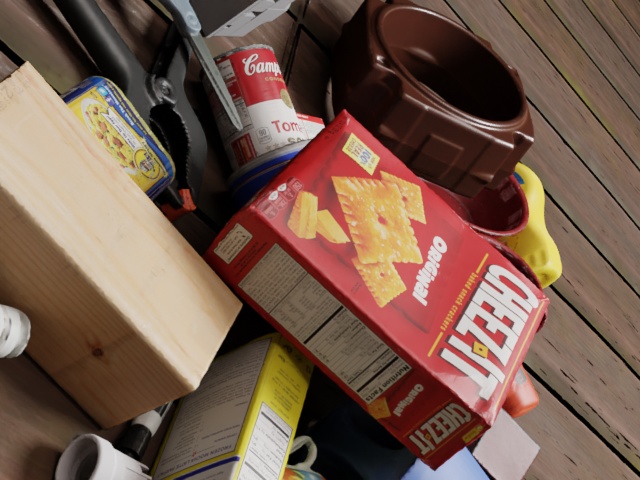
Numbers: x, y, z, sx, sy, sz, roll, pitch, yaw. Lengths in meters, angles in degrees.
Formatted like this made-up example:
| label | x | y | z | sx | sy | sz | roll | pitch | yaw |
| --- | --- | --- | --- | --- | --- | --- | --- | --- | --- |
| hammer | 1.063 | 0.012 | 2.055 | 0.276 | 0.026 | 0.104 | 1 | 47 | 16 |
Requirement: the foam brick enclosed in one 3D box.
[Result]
| label | x | y | z | sx | sy | sz | roll | pitch | yaw |
| --- | --- | --- | --- | --- | --- | --- | --- | --- | --- |
| foam brick | 0.129 | 0.174 | 0.873 | 0.053 | 0.078 | 0.051 | 46 | 62 | -11 |

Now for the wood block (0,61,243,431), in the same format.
| label | x | y | z | sx | sy | sz | roll | pitch | yaw |
| --- | --- | --- | --- | --- | --- | --- | --- | --- | --- |
| wood block | -0.157 | 0.007 | 0.662 | 0.206 | 0.091 | 0.090 | 51 | 35 | -18 |

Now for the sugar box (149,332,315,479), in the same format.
| label | x | y | z | sx | sy | sz | roll | pitch | yaw |
| --- | --- | --- | --- | --- | --- | --- | --- | --- | --- |
| sugar box | -0.065 | 0.145 | 0.687 | 0.048 | 0.093 | 0.176 | 45 | 37 | -25 |

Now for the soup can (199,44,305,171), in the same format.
| label | x | y | z | sx | sy | sz | roll | pitch | yaw |
| --- | --- | --- | --- | --- | --- | --- | --- | --- | --- |
| soup can | -0.055 | -0.106 | 0.909 | 0.068 | 0.069 | 0.102 | -4 | 71 | -55 |

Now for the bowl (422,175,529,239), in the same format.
| label | x | y | z | sx | sy | sz | roll | pitch | yaw |
| --- | --- | --- | --- | --- | --- | --- | --- | --- | --- |
| bowl | 0.140 | -0.049 | 1.126 | 0.162 | 0.055 | 0.162 | 22 | 38 | -19 |

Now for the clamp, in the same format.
| label | x | y | z | sx | sy | sz | roll | pitch | yaw |
| --- | --- | --- | --- | --- | --- | --- | --- | --- | --- |
| clamp | -0.129 | -0.115 | 0.841 | 0.164 | 0.036 | 0.210 | -4 | 71 | -57 |

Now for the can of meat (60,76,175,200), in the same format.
| label | x | y | z | sx | sy | sz | roll | pitch | yaw |
| --- | --- | --- | --- | --- | --- | --- | --- | --- | --- |
| can of meat | -0.157 | -0.056 | 0.741 | 0.102 | 0.058 | 0.083 | 55 | 31 | -12 |

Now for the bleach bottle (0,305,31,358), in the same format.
| label | x | y | z | sx | sy | sz | roll | pitch | yaw |
| --- | --- | --- | --- | --- | --- | --- | --- | --- | --- |
| bleach bottle | -0.258 | 0.015 | 0.543 | 0.250 | 0.068 | 0.102 | 24 | 48 | -48 |

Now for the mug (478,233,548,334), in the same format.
| label | x | y | z | sx | sy | sz | roll | pitch | yaw |
| --- | --- | --- | --- | --- | --- | --- | --- | --- | --- |
| mug | 0.151 | 0.058 | 0.971 | 0.117 | 0.082 | 0.093 | 23 | 32 | -18 |

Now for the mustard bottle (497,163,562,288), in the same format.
| label | x | y | z | sx | sy | sz | roll | pitch | yaw |
| --- | --- | --- | --- | --- | --- | --- | --- | --- | --- |
| mustard bottle | 0.205 | -0.031 | 1.191 | 0.058 | 0.096 | 0.191 | 29 | 45 | -43 |

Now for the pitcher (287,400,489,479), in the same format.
| label | x | y | z | sx | sy | sz | roll | pitch | yaw |
| --- | --- | --- | --- | --- | --- | --- | --- | --- | --- |
| pitcher | 0.091 | 0.236 | 0.807 | 0.242 | 0.145 | 0.149 | 50 | 57 | -23 |

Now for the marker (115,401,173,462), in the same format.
| label | x | y | z | sx | sy | sz | roll | pitch | yaw |
| --- | --- | --- | --- | --- | --- | --- | --- | --- | --- |
| marker | -0.109 | 0.107 | 0.723 | 0.020 | 0.020 | 0.121 | 50 | 34 | -19 |

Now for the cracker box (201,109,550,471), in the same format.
| label | x | y | z | sx | sy | sz | roll | pitch | yaw |
| --- | --- | --- | --- | --- | --- | --- | --- | --- | --- |
| cracker box | 0.047 | 0.027 | 0.747 | 0.213 | 0.072 | 0.164 | 42 | 38 | -1 |

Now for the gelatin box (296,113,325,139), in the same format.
| label | x | y | z | sx | sy | sz | roll | pitch | yaw |
| --- | --- | --- | --- | --- | --- | --- | --- | --- | --- |
| gelatin box | -0.016 | -0.071 | 0.975 | 0.073 | 0.030 | 0.089 | 3 | 64 | -55 |

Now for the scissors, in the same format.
| label | x | y | z | sx | sy | sz | roll | pitch | yaw |
| --- | --- | --- | --- | --- | --- | --- | --- | --- | --- |
| scissors | -0.122 | -0.183 | 0.857 | 0.096 | 0.016 | 0.202 | 1 | 67 | -53 |

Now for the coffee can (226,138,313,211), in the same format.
| label | x | y | z | sx | sy | sz | roll | pitch | yaw |
| --- | --- | --- | --- | --- | --- | --- | --- | --- | --- |
| coffee can | -0.006 | 0.001 | 0.867 | 0.102 | 0.103 | 0.140 | -5 | 71 | -55 |

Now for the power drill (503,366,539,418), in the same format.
| label | x | y | z | sx | sy | sz | roll | pitch | yaw |
| --- | --- | --- | --- | --- | --- | --- | --- | --- | --- |
| power drill | 0.141 | 0.164 | 0.994 | 0.187 | 0.057 | 0.184 | -26 | 89 | -58 |
